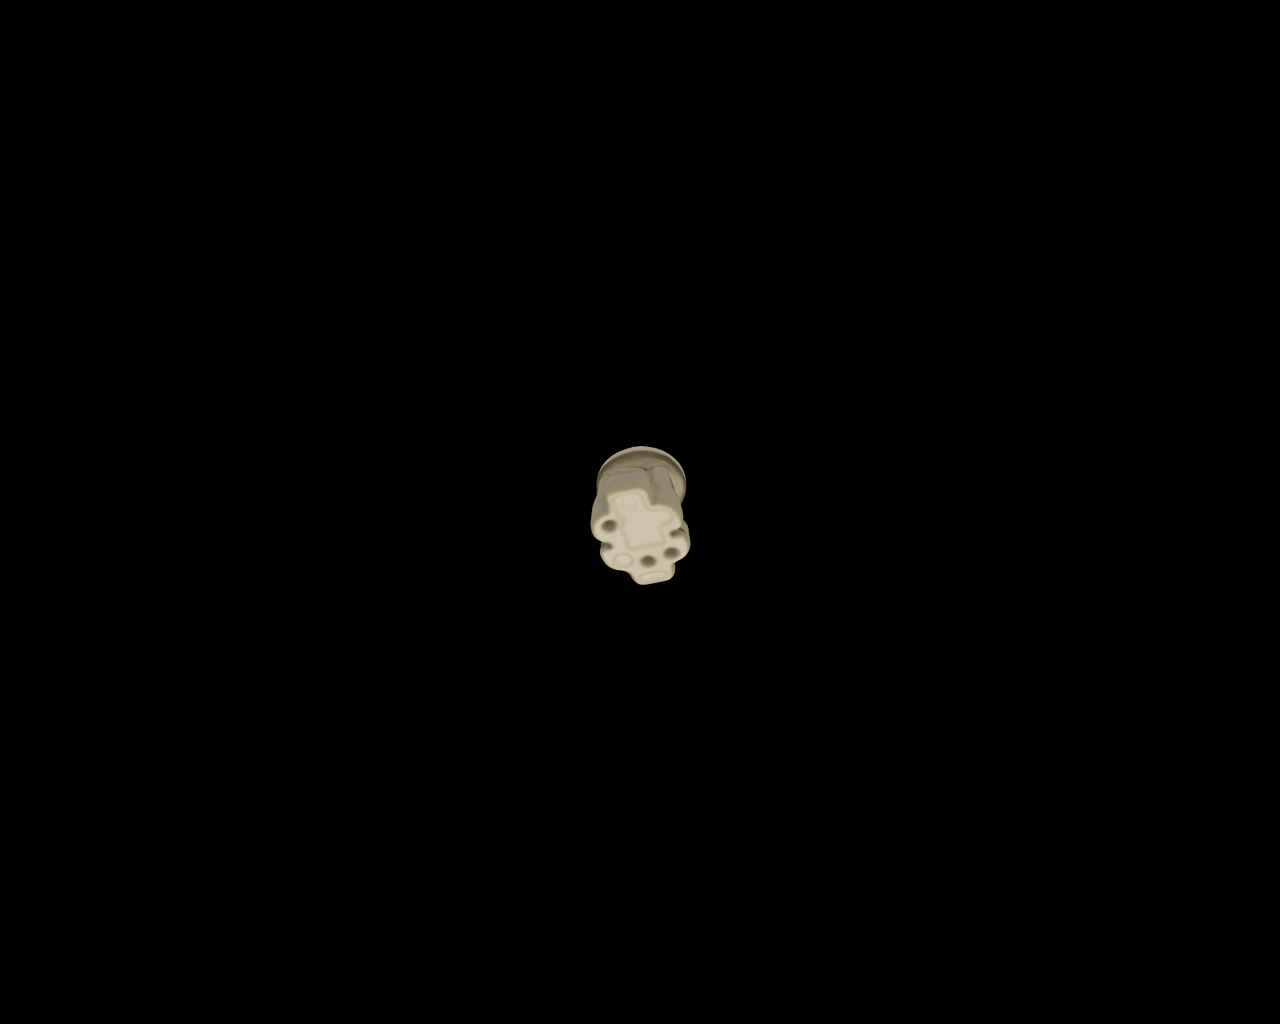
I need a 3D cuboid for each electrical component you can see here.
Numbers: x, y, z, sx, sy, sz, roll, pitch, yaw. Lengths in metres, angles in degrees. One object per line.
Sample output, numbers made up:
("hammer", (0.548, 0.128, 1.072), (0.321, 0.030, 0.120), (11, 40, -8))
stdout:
("electrical component", (0.001, -0.003, 0.650), (0.058, 0.078, 0.057), (-11, 39, 9))
